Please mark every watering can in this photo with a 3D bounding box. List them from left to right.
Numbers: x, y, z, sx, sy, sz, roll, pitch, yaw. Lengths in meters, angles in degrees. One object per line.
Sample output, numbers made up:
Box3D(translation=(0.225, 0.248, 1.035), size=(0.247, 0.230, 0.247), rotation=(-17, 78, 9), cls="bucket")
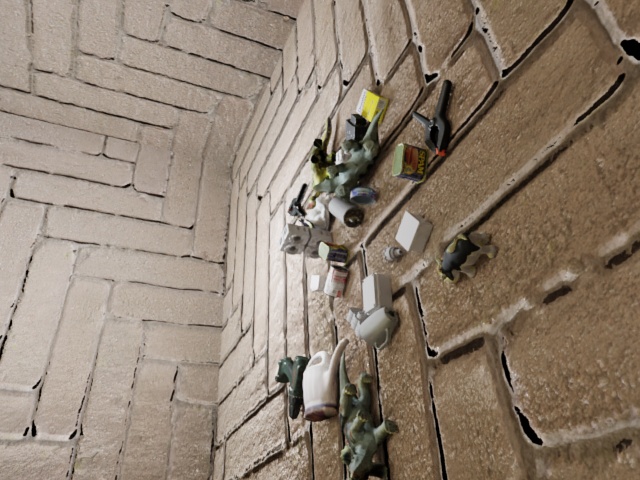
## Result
Box3D(translation=(0.016, 0.471, 1.702), size=(0.340, 0.104, 0.229), rotation=(128, 146, -50), cls="watering can")

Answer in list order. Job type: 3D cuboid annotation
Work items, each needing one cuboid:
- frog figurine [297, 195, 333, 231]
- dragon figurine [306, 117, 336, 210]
Box3D(translation=(0.006, -0.105, 2.084), size=(0.161, 0.122, 0.137), rotation=(-45, 8, -12), cls="frog figurine")
Box3D(translation=(-0.005, -0.307, 2.203), size=(0.237, 0.122, 0.420), rotation=(119, 164, -56), cls="dragon figurine")
